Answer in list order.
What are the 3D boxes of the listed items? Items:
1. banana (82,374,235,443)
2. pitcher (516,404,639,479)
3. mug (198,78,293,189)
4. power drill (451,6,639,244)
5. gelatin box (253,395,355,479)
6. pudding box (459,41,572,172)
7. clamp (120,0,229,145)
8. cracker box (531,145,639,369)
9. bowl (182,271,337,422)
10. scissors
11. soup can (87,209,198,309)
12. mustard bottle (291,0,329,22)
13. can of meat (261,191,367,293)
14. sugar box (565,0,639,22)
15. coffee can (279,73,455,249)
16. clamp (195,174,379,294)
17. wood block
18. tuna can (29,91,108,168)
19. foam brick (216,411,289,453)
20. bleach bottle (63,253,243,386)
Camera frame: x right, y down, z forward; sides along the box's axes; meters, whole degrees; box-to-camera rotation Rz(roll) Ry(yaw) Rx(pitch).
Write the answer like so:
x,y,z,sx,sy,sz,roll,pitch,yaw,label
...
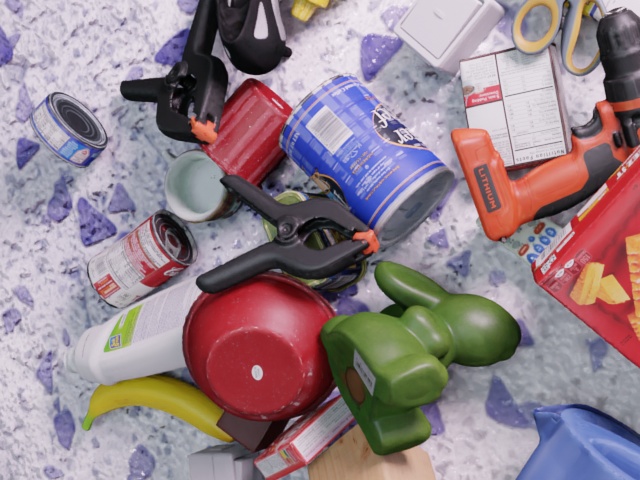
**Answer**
x,y,z,sx,sy,sz,roll,pitch,yaw,label
-0.176,0.178,1.158,0.198,0.037,0.069,0,107,26,banana
0.212,0.279,0.930,0.243,0.144,0.149,-59,29,17,pitcher
-0.072,-0.115,1.088,0.081,0.093,0.117,-47,37,12,mug
0.212,-0.088,0.922,0.188,0.057,0.184,-18,102,10,power drill
-0.013,0.192,1.040,0.030,0.089,0.073,53,139,0,gelatin box
0.182,-0.121,0.991,0.090,0.039,0.113,-10,88,21,pudding box
-0.132,-0.171,1.089,0.165,0.036,0.210,-50,37,13,clamp
0.308,0.036,0.878,0.213,0.072,0.164,39,106,-2,cracker box
-0.057,0.113,1.007,0.162,0.055,0.162,2,110,6,bowl
0.217,-0.245,0.936,0.096,0.016,0.202,3,97,26,scissors
-0.191,0.022,1.145,0.102,0.068,0.068,-33,77,22,soup can
0.021,-0.306,1.054,0.096,0.058,0.192,32,102,21,mustard bottle
-0.007,0.001,1.053,0.058,0.083,0.102,-28,78,22,can of meat
0.248,-0.250,0.958,0.176,0.048,0.093,33,105,18,sugar box
0.044,-0.075,1.019,0.140,0.102,0.103,47,107,18,coffee can
-0.034,0.006,0.983,0.172,0.039,0.120,11,76,24,clamp
0.061,0.273,0.954,0.090,0.090,0.206,-42,32,19,wood block
-0.275,-0.122,1.175,0.034,0.086,0.086,-41,74,18,tuna can
-0.058,0.170,1.093,0.053,0.051,0.078,35,104,20,foam brick
-0.171,0.095,1.132,0.251,0.102,0.068,-18,127,30,bleach bottle
